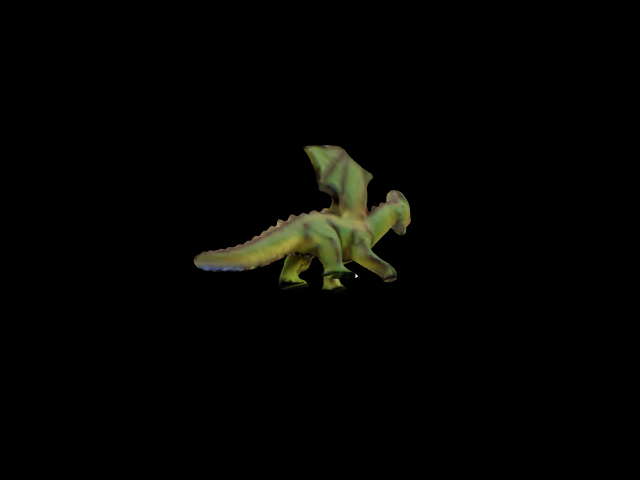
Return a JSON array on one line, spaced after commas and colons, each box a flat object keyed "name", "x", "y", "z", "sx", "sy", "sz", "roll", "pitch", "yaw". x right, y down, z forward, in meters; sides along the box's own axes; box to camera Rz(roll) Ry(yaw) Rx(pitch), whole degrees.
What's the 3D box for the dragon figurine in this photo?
[{"name": "dragon figurine", "x": 0.003, "y": -0.043, "z": 0.850, "sx": 0.409, "sy": 0.246, "sz": 0.121, "roll": 11, "pitch": -21, "yaw": -31}]
